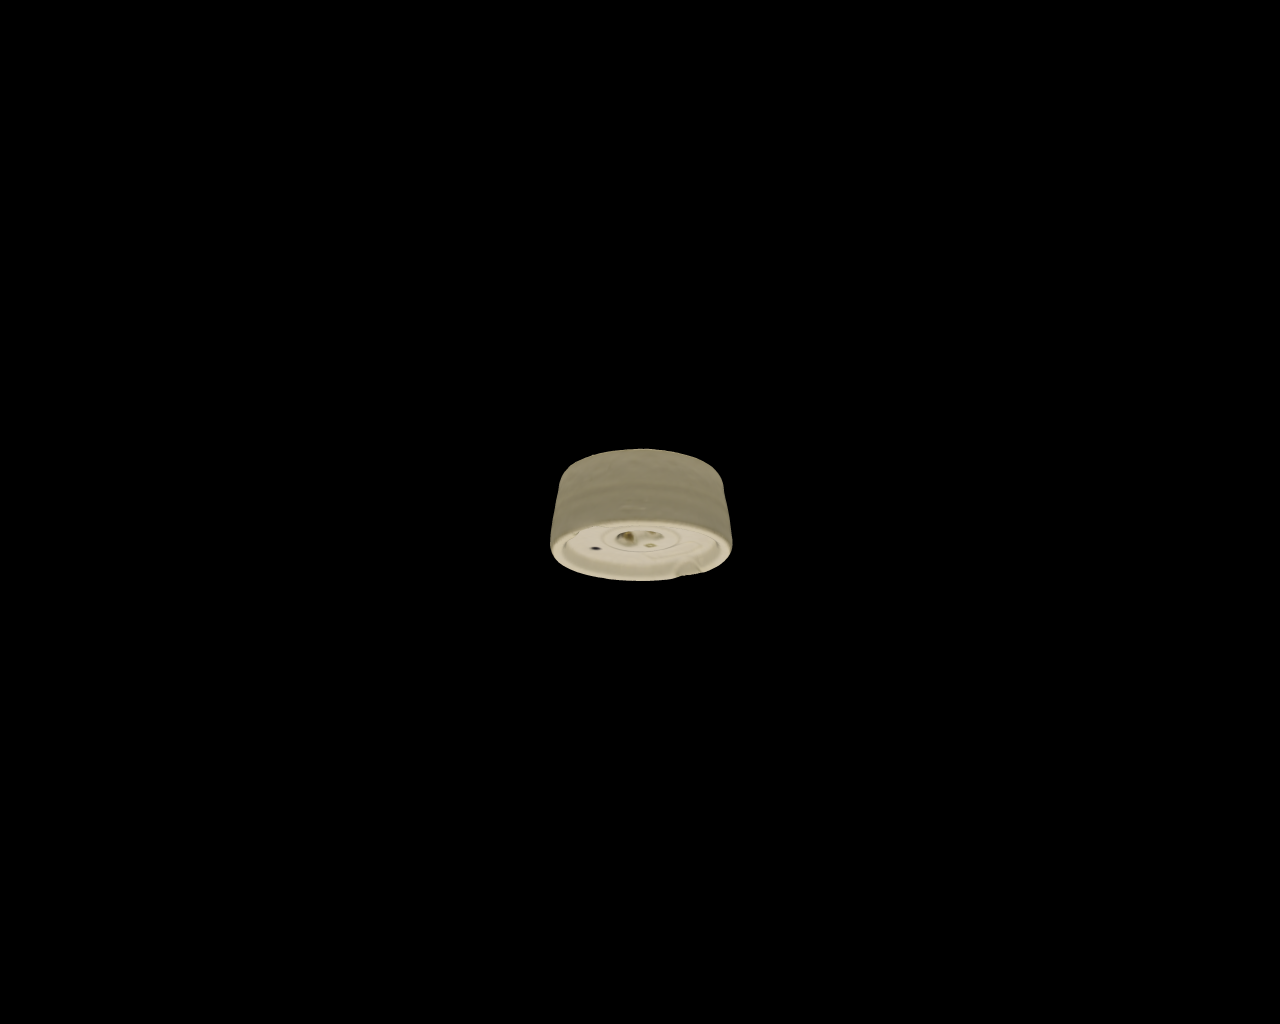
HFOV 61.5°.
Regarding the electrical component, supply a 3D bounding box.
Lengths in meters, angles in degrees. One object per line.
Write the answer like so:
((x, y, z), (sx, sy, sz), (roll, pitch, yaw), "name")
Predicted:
((0.001, -0.003, 0.650), (0.108, 0.060, 0.108), (0, -22, 0), "electrical component")
